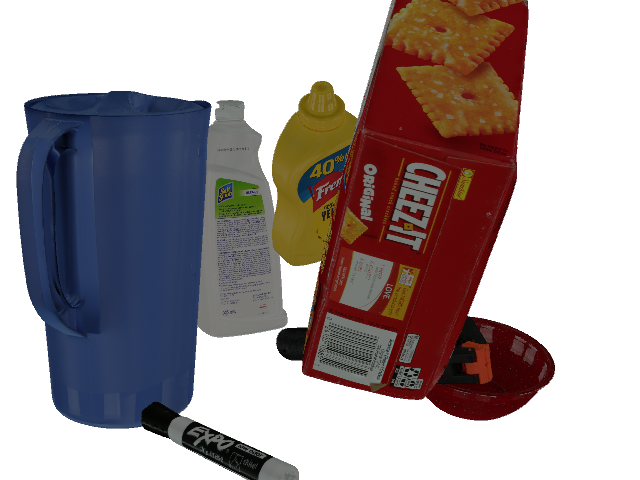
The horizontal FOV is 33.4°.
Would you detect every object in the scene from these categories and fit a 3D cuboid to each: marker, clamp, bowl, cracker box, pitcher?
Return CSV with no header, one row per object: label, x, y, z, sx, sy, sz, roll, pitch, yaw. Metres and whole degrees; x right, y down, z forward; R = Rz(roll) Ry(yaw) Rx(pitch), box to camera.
marker,-0.064,0.122,0.636,0.121,0.020,0.020,16,10,38
clamp,0.049,0.074,0.789,0.120,0.039,0.172,-29,24,-24
bowl,0.159,0.140,1.114,0.162,0.055,0.162,4,25,-2
cracker box,0.055,-0.053,0.538,0.072,0.164,0.213,14,45,2
pitcher,-0.154,0.013,0.790,0.149,0.243,0.145,-4,15,-23

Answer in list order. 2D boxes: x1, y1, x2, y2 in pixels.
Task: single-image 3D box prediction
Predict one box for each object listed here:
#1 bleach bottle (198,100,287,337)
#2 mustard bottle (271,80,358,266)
bleach bottle,-0.088,-0.026,1.158,0.102,0.251,0.068,-7,16,-28
mustard bottle,0.000,-0.066,0.980,0.096,0.192,0.058,-29,54,-25
